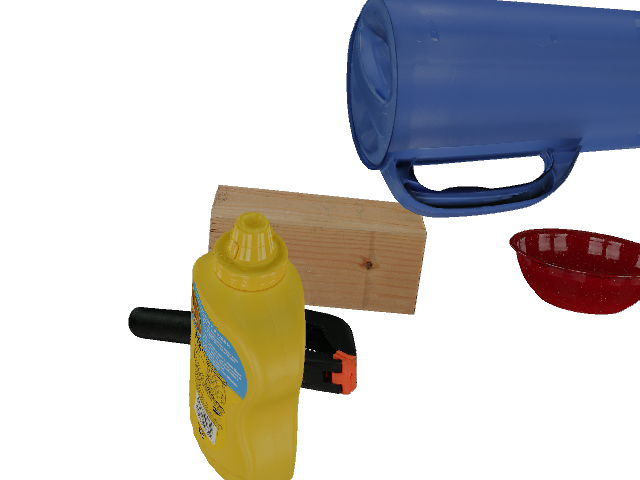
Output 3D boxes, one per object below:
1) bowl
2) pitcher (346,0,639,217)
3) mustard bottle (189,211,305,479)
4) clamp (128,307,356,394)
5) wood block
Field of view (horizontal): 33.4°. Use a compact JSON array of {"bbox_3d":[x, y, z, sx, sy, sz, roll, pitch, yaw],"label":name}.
[{"bbox_3d":[0.273,0.035,1.101,0.162,0.055,0.162,5,17,-2],"label":"bowl"},{"bbox_3d":[0.148,-0.113,0.821,0.242,0.149,0.145,-2,29,-13],"label":"pitcher"},{"bbox_3d":[-0.044,0.060,0.631,0.058,0.192,0.096,-15,47,-21],"label":"mustard bottle"},{"bbox_3d":[-0.033,0.070,0.865,0.164,0.036,0.210,-20,26,-39],"label":"clamp"},{"bbox_3d":[-0.006,0.009,1.064,0.206,0.091,0.090,6,21,-2],"label":"wood block"}]
